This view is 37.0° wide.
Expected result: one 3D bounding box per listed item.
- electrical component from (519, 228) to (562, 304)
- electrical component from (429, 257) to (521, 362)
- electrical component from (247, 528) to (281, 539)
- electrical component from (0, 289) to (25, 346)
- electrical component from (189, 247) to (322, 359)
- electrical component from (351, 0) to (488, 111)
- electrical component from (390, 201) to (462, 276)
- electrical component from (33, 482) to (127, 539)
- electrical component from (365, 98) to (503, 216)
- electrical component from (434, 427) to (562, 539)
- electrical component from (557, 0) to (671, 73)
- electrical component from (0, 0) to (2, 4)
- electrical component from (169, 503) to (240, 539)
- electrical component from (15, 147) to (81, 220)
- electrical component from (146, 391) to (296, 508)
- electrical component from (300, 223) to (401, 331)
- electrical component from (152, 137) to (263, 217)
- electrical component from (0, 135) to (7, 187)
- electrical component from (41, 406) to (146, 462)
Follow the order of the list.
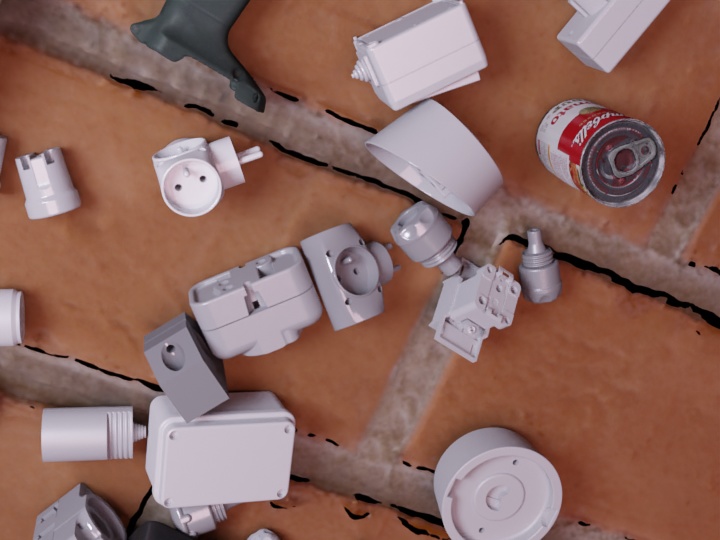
[{"bbox_3d":[0.151,-0.005,0.907,0.035,0.035,0.061,-13,107,-7],"label":"electrical component"},{"bbox_3d":[0.096,0.029,0.884,0.042,0.064,0.081,31,58,-18],"label":"electrical component"},{"bbox_3d":[-0.074,0.258,0.949,0.035,0.035,0.061,-39,113,3],"label":"electrical component"},{"bbox_3d":[-0.289,0.037,0.828,0.055,0.045,0.045,-1,108,-11],"label":"electrical component"},{"bbox_3d":[-0.082,0.029,0.861,0.095,0.053,0.059,-22,111,-3],"label":"electrical component"},{"bbox_3d":[0.041,-0.160,0.819,0.096,0.061,0.061,-26,111,-2],"label":"electrical component"},{"bbox_3d":[0.058,-0.022,0.878,0.043,0.043,0.062,-41,112,4],"label":"electrical component"},{"bbox_3d":[-0.228,0.220,0.876,0.056,0.089,0.050,-37,111,2],"label":"electrical component"},{"bbox_3d":[0.060,-0.083,0.831,0.064,0.099,0.099,-43,111,-2],"label":"electrical component"},{"bbox_3d":[0.117,0.191,0.951,0.108,0.060,0.108,-3,109,-10],"label":"electrical component"},{"bbox_3d":[0.187,-0.212,0.838,0.076,0.047,0.083,37,98,-20],"label":"electrical component"},{"bbox_3d":[-0.303,-0.152,0.738,0.062,0.089,0.150,27,101,-18],"label":"electrical component"},{"bbox_3d":[-0.130,0.200,0.914,0.062,0.048,0.048,-19,111,-12],"label":"electrical component"},{"bbox_3d":[-0.235,-0.065,0.808,0.040,0.040,0.046,-15,104,-6],"label":"electrical component"},{"bbox_3d":[-0.114,0.147,0.882,0.113,0.057,0.078,0,108,-22],"label":"electrical component"},{"bbox_3d":[0.000,0.000,0.869,0.079,0.044,0.077,-21,89,-34],"label":"electrical component"},{"bbox_3d":[-0.111,-0.077,0.808,0.079,0.077,0.044,-20,111,-5],"label":"electrical component"},{"bbox_3d":[-0.283,-0.079,0.794,0.040,0.040,0.046,14,98,-15],"label":"electrical component"},{"bbox_3d":[-0.215,0.133,0.875,0.081,0.043,0.043,0,108,-11],"label":"electrical component"}]
